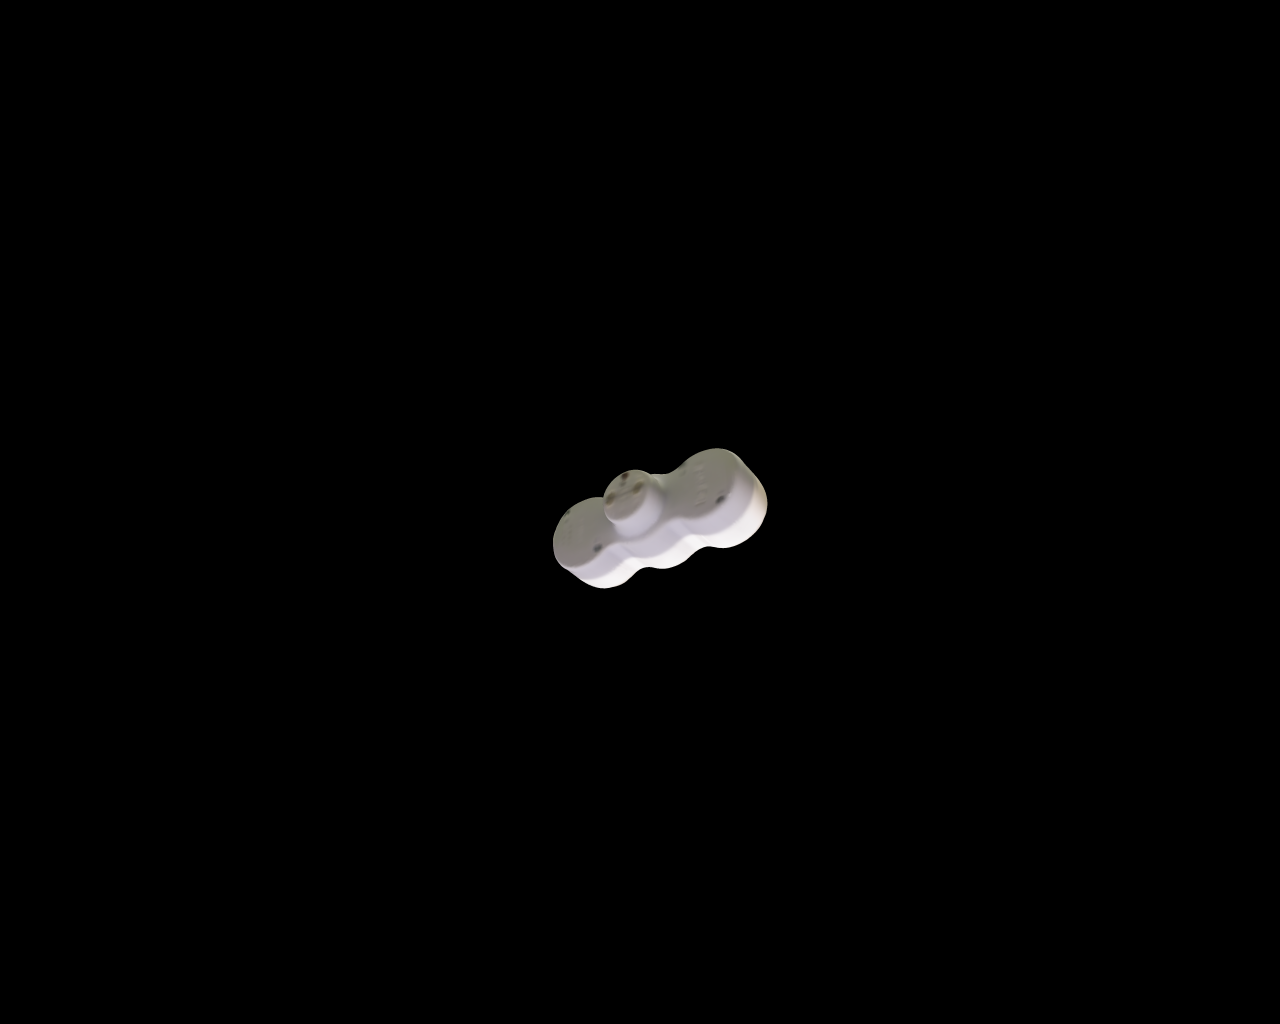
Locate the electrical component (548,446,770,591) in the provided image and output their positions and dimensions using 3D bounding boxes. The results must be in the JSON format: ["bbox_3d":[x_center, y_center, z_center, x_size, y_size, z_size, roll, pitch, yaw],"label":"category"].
[{"bbox_3d":[0.001,-0.003,0.650,0.138,0.052,0.073,-21,-40,26],"label":"electrical component"}]
